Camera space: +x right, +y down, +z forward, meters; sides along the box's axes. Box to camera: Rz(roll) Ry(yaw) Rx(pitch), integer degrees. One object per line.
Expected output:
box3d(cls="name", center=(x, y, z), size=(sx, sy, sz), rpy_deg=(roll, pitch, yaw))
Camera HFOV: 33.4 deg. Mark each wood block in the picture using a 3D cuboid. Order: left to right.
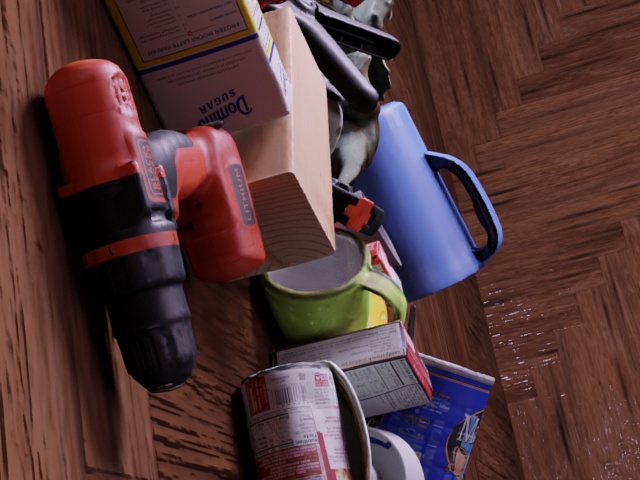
box3d(cls="wood block", center=(-0.047, -0.079, 0.837), size=(0.206, 0.090, 0.090), rpy_deg=(-92, 162, -45))

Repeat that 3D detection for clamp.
box3d(cls="clamp", center=(-0.018, -0.197, 0.972), size=(0.210, 0.036, 0.164), rpy_deg=(30, 29, -12))
box3d(cls="clamp", center=(0.015, -0.032, 0.913), size=(0.120, 0.039, 0.172), rpy_deg=(18, 9, -28))

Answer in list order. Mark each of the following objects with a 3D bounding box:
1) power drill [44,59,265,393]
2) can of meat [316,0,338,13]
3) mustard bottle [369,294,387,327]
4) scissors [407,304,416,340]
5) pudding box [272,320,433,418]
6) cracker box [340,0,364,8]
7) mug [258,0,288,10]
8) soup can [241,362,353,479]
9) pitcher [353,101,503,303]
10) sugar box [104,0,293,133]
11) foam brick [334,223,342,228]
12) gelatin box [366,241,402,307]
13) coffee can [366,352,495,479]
box3d(cls="power drill", center=(-0.089, -0.008, 0.641), size=(0.187, 0.057, 0.184), rpy_deg=(0, 75, -78))
box3d(cls="can of meat", center=(-0.035, -0.255, 1.106), size=(0.102, 0.058, 0.084), rpy_deg=(19, 40, -24))
box3d(cls="mustard bottle", center=(0.048, 0.142, 1.065), size=(0.096, 0.058, 0.191), rpy_deg=(67, 14, -55))
box3d(cls="scissors", center=(0.102, 0.132, 1.290), size=(0.096, 0.016, 0.202), rpy_deg=(-105, -169, -56))
box3d(cls="pudding box", center=(0.028, 0.113, 0.880), size=(0.090, 0.113, 0.039), rpy_deg=(60, 18, -51))
box3d(cls="cracker box", center=(-0.032, -0.339, 1.049), size=(0.213, 0.072, 0.164), rpy_deg=(14, 48, -51))
box3d(cls="mug", center=(-0.065, -0.230, 0.862), size=(0.093, 0.117, 0.081), rpy_deg=(-43, 153, -42))
box3d(cls="soup can", center=(-0.016, 0.144, 0.755), size=(0.068, 0.068, 0.102), rpy_deg=(43, 33, -67))
box3d(cls="pitcher", center=(0.112, -0.051, 1.352), size=(0.243, 0.149, 0.145), rpy_deg=(66, -18, -3))
box3d(cls="sugar box", center=(-0.091, -0.157, 0.732), size=(0.048, 0.093, 0.176), rpy_deg=(-86, 158, -55))
box3d(cls="foam brick", center=(-0.007, 0.001, 1.012), size=(0.053, 0.051, 0.078), rpy_deg=(57, 21, -60))
box3d(cls="gelatin box", center=(0.041, 0.043, 1.121), size=(0.089, 0.073, 0.030), rpy_deg=(58, 20, -51))
box3d(cls="coffee can", center=(0.087, 0.175, 0.958), size=(0.102, 0.103, 0.140), rpy_deg=(32, 75, -72))
